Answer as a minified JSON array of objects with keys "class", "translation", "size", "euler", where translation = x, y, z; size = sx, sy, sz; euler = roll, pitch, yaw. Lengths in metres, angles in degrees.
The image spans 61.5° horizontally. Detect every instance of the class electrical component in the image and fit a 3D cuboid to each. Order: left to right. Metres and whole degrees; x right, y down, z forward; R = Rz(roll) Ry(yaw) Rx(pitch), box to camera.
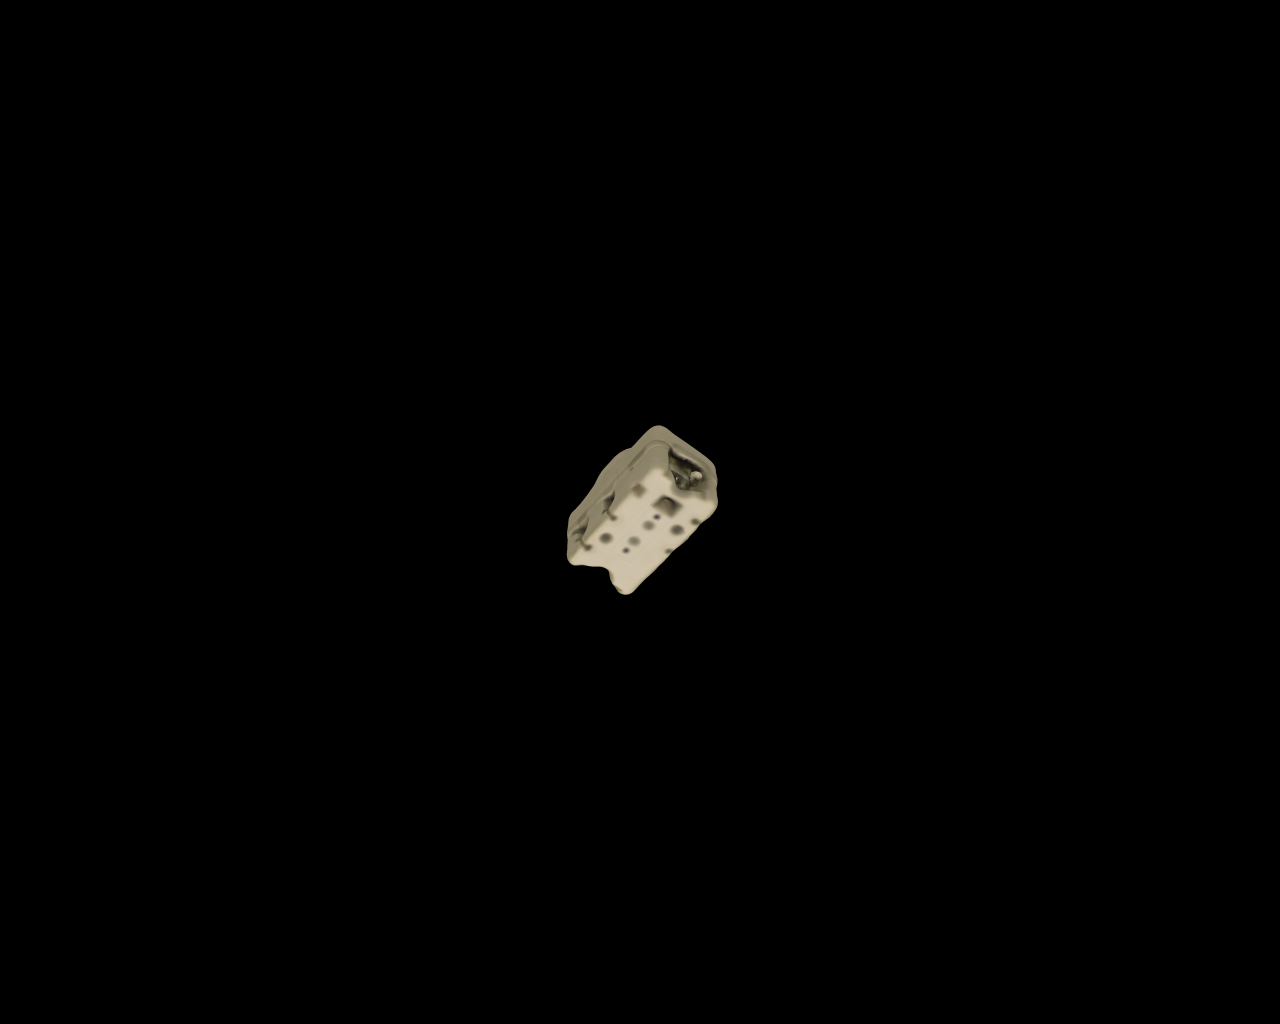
[{"class":"electrical component","translation":[0.001,-0.003,0.650],"size":[0.050,0.089,0.056],"euler":[33,28,-20]}]
